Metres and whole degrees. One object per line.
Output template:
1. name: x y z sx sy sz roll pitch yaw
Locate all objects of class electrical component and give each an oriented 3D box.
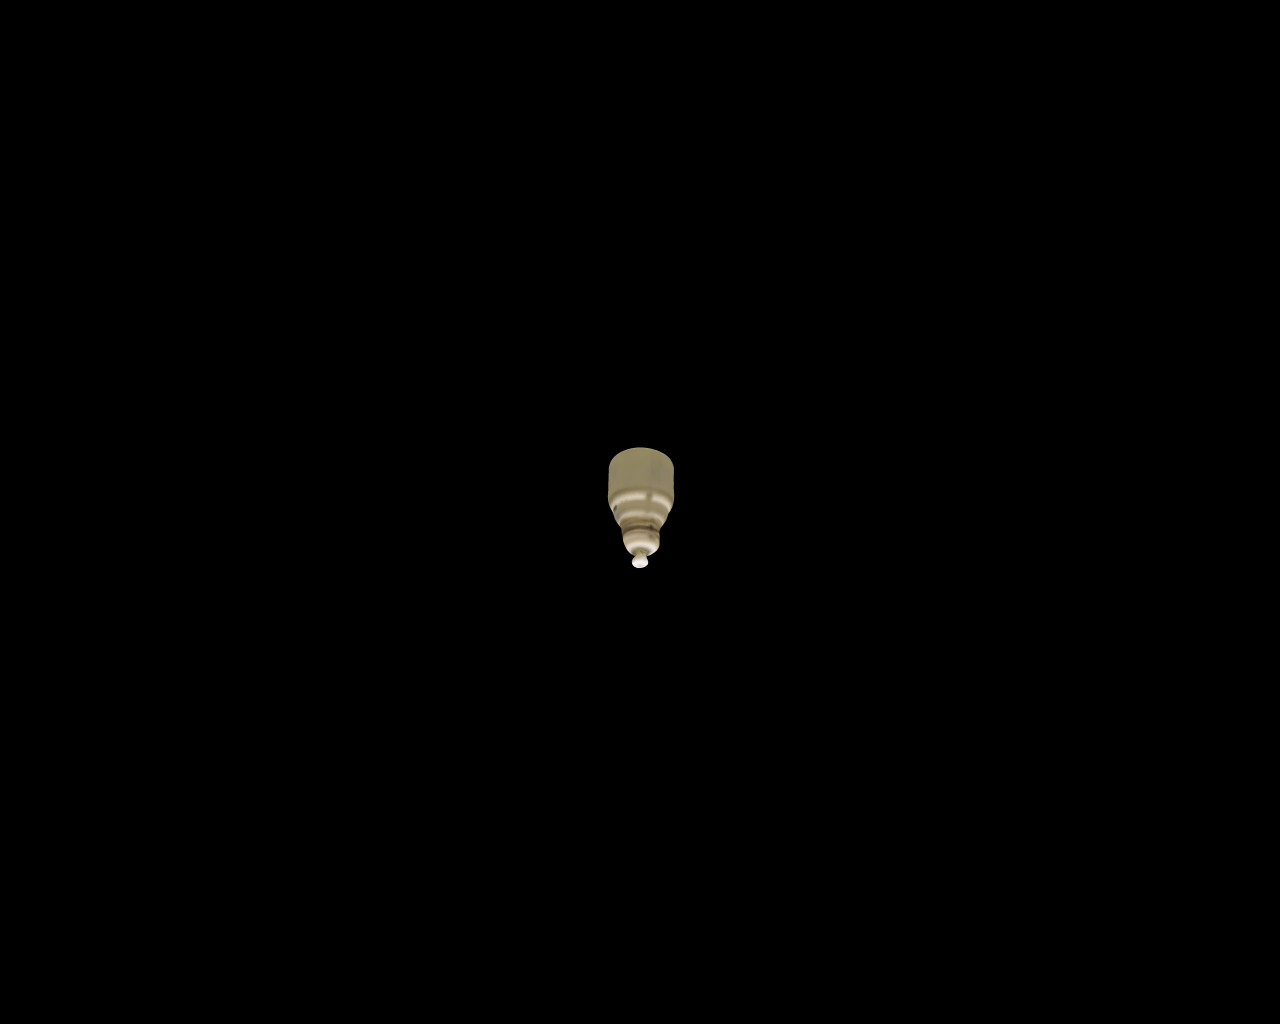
1. electrical component: 0.001 -0.003 0.650 0.040 0.078 0.040 0 -28 0
